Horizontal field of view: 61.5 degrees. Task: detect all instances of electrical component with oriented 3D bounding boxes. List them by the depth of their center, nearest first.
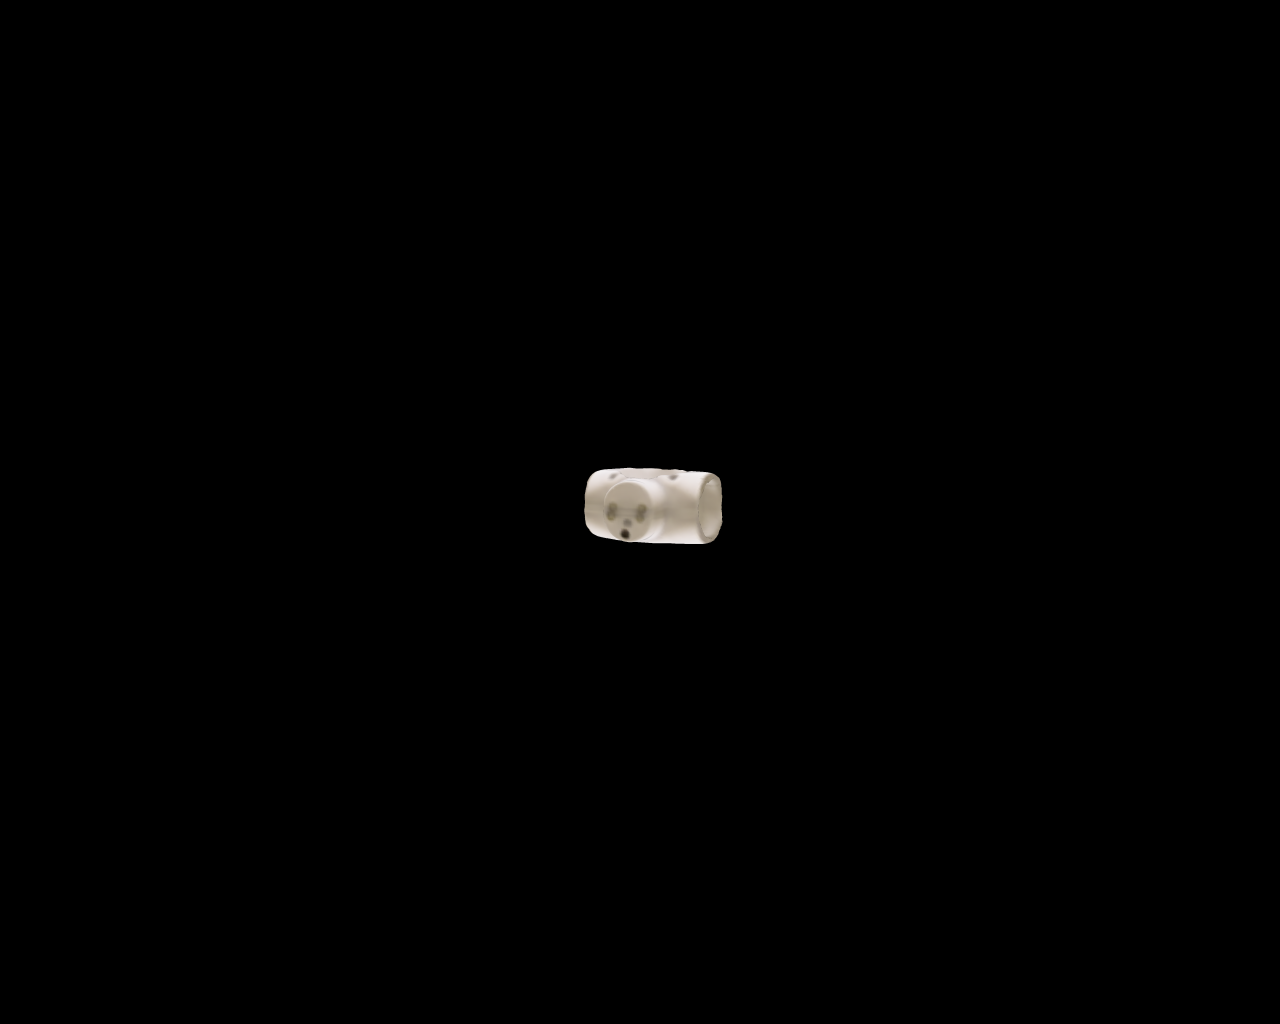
[{"bbox_3d":[0.001,-0.003,0.650,0.077,0.044,0.079,3,8,26],"label":"electrical component"}]
